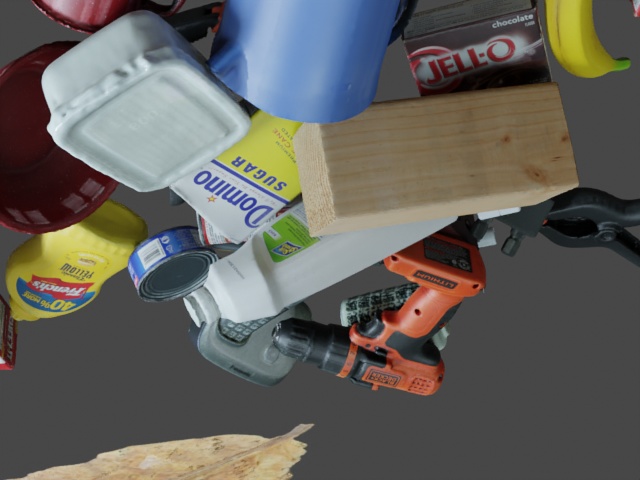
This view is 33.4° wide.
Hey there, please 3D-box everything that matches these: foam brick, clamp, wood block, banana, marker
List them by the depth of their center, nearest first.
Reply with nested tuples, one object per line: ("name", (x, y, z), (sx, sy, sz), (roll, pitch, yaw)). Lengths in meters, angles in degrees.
("banana", (0.209, -0.194, 0.853), (0.069, 0.037, 0.197), (-43, 142, -15))
("wood block", (0.092, -0.066, 0.874), (0.206, 0.090, 0.091), (-9, 173, -14))
("clamp", (-0.131, -0.121, 0.921), (0.164, 0.036, 0.210), (37, 125, -27))
("foam brick", (0.114, -0.015, 1.048), (0.051, 0.053, 0.078), (-27, 134, 26))
("clamp", (0.293, -0.022, 1.058), (0.171, 0.039, 0.120), (12, 136, -16))
("marker", (0.121, 0.008, 1.102), (0.121, 0.020, 0.020), (-13, 139, 13))

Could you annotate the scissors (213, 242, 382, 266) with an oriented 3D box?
("scissors", (-0.036, -0.002, 1.086), (0.201, 0.016, 0.096), (-1, 140, -1))

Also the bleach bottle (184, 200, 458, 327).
("bleach bottle", (-0.006, 0.001, 0.940), (0.250, 0.103, 0.068), (-28, 123, -16))

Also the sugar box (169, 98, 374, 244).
("sugar box", (-0.039, -0.083, 0.922), (0.176, 0.048, 0.093), (-41, 126, 8))

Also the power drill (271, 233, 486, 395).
("power drill", (0.063, 0.069, 1.046), (0.184, 0.057, 0.188), (15, 131, -15))

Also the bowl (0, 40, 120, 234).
("bowl", (-0.226, -0.089, 0.864), (0.055, 0.162, 0.162), (27, 155, 36))

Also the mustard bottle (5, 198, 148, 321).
("mustard bottle", (-0.262, 0.029, 1.079), (0.096, 0.058, 0.192), (21, 135, -35))

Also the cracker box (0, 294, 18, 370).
("cracker box", (-0.408, 0.074, 1.071), (0.164, 0.072, 0.214), (1, 160, -3))

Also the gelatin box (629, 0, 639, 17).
("gelatin box", (0.294, -0.214, 0.839), (0.073, 0.030, 0.089), (4, 139, -8))

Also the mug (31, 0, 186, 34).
("mug", (-0.150, -0.205, 0.782), (0.117, 0.093, 0.082), (25, 130, -6))

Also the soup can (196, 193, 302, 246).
("soup can", (-0.063, -0.032, 1.009), (0.102, 0.068, 0.068), (-4, 140, 1))

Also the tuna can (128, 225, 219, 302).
("tuna can", (-0.144, 0.023, 1.046), (0.086, 0.034, 0.086), (-23, 155, -12))

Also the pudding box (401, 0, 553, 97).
("pudding box", (0.131, -0.156, 0.893), (0.113, 0.039, 0.090), (-13, 139, 13))

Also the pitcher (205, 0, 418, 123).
("pitcher", (0.015, -0.216, 0.760), (0.145, 0.149, 0.243), (17, 132, -3))
